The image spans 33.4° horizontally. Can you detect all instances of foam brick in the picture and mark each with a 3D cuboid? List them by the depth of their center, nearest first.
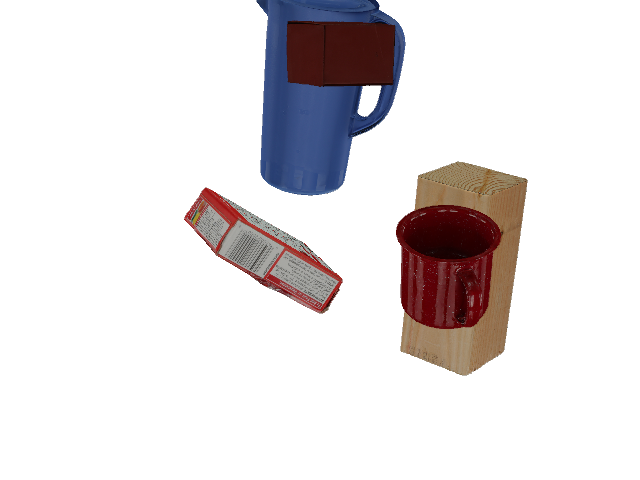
[{"bbox_3d":[0.017,-0.156,0.890,0.078,0.051,0.053,-7,16,-36],"label":"foam brick"}]

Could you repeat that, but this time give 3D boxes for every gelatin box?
[{"bbox_3d":[-0.037,0.006,0.689,0.089,0.030,0.073,31,4,-29],"label":"gelatin box"}]

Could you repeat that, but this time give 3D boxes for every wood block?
[{"bbox_3d":[0.156,0.029,1.171,0.090,0.206,0.090,19,25,34],"label":"wood block"}]

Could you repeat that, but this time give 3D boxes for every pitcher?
[{"bbox_3d":[0.001,-0.181,1.299,0.144,0.243,0.149,-6,28,-25],"label":"pitcher"}]

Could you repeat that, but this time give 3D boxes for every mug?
[{"bbox_3d":[0.118,0.032,0.958,0.093,0.081,0.117,-11,35,-14],"label":"mug"}]
